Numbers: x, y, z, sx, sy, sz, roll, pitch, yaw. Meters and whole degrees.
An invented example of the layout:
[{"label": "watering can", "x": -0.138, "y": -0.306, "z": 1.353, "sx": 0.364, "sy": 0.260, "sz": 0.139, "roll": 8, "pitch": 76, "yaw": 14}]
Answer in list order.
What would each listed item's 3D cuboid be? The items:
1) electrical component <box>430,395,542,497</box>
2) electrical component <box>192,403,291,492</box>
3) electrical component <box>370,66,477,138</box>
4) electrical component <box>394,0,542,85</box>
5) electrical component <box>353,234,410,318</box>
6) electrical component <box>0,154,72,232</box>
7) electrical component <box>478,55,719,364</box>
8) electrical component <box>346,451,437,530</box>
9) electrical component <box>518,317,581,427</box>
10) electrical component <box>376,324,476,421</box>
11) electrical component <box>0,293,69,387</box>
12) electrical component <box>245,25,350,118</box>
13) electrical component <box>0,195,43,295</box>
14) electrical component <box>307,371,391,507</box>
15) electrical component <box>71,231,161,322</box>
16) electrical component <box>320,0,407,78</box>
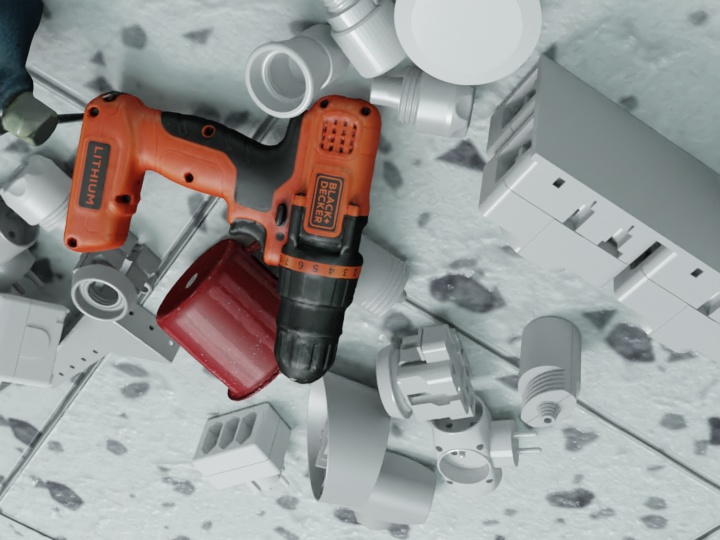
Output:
[{"label": "electrical component", "x": 0.101, "y": 0.136, "z": 0.840, "sx": 0.079, "sy": 0.044, "sz": 0.077, "roll": -5, "pitch": 129, "yaw": 17}, {"label": "electrical component", "x": -0.088, "y": 0.159, "z": 0.899, "sx": 0.066, "sy": 0.047, "sz": 0.076, "roll": -19, "pitch": 124, "yaw": 26}, {"label": "electrical component", "x": 0.038, "y": -0.104, "z": 0.648, "sx": 0.062, "sy": 0.043, "sz": 0.043, "roll": 10, "pitch": 131, "yaw": 5}, {"label": "electrical component", "x": 0.062, "y": -0.148, "z": 0.600, "sx": 0.080, "sy": 0.051, "sz": 0.080, "roll": 6, "pitch": 131, "yaw": 7}, {"label": "electrical component", "x": 0.000, "y": 0.000, "z": 0.744, "sx": 0.081, "sy": 0.043, "sz": 0.043, "roll": 33, "pitch": 129, "yaw": -26}, {"label": "electrical component", "x": -0.216, "y": -0.047, "z": 0.753, "sx": 0.043, "sy": 0.043, "sz": 0.062, "roll": -27, "pitch": 121, "yaw": 30}, {"label": "electrical component", "x": 0.162, "y": -0.031, "z": 0.642, "sx": 0.186, "sy": 0.105, "sz": 0.060, "roll": 31, "pitch": 129, "yaw": -14}, {"label": "electrical component", "x": 0.017, "y": 0.193, "z": 0.907, "sx": 0.077, "sy": 0.043, "sz": 0.079, "roll": 16, "pitch": 132, "yaw": -2}, {"label": "electrical component", "x": 0.134, "y": 0.076, "z": 0.757, "sx": 0.043, "sy": 0.081, "sz": 0.043, "roll": 6, "pitch": 131, "yaw": 7}, {"label": "electrical component", "x": 0.047, "y": 0.079, "z": 0.794, "sx": 0.057, "sy": 0.058, "sz": 0.078, "roll": -11, "pitch": 127, "yaw": 17}, {"label": "electrical component", "x": -0.273, "y": 0.048, "z": 0.807, "sx": 0.061, "sy": 0.061, "sz": 0.096, "roll": 17, "pitch": 172, "yaw": -41}, {"label": "electrical component", "x": -0.033, "y": -0.121, "z": 0.634, "sx": 0.044, "sy": 0.065, "sz": 0.044, "roll": 12, "pitch": 121, "yaw": 21}, {"label": "electrical component", "x": -0.267, "y": -0.013, "z": 0.792, "sx": 0.077, "sy": 0.044, "sz": 0.079, "roll": -20, "pitch": 124, "yaw": 27}, {"label": "electrical component", "x": -0.014, "y": 0.131, "z": 0.828, "sx": 0.064, "sy": 0.099, "sz": 0.099, "roll": 16, "pitch": 132, "yaw": -9}, {"label": "electrical component", "x": -0.180, "y": 0.004, "z": 0.780, "sx": 0.048, "sy": 0.055, "sz": 0.066, "roll": -27, "pitch": 120, "yaw": 30}, {"label": "electrical component", "x": -0.001, "y": -0.147, "z": 0.621, "sx": 0.040, "sy": 0.040, "sz": 0.078, "roll": -24, "pitch": 122, "yaw": 29}]
